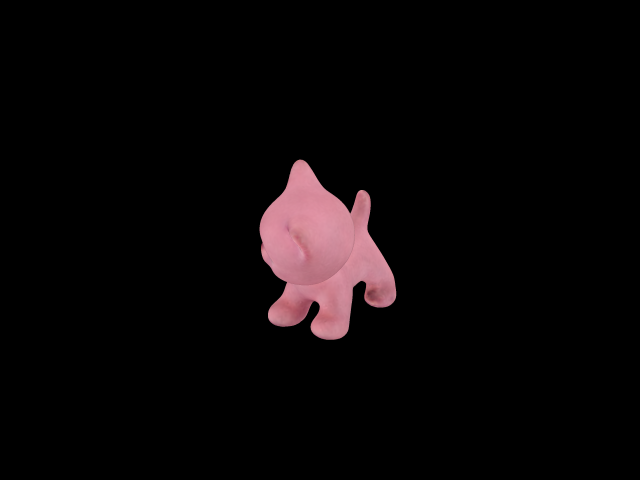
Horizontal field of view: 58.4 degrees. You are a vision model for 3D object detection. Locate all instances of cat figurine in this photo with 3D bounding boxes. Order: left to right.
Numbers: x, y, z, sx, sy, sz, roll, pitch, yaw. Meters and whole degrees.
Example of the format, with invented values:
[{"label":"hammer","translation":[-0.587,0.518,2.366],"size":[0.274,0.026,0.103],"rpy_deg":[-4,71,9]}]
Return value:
[{"label":"cat figurine","translation":[0.004,0.001,0.400],"size":[0.067,0.118,0.128],"rpy_deg":[12,23,32]}]
